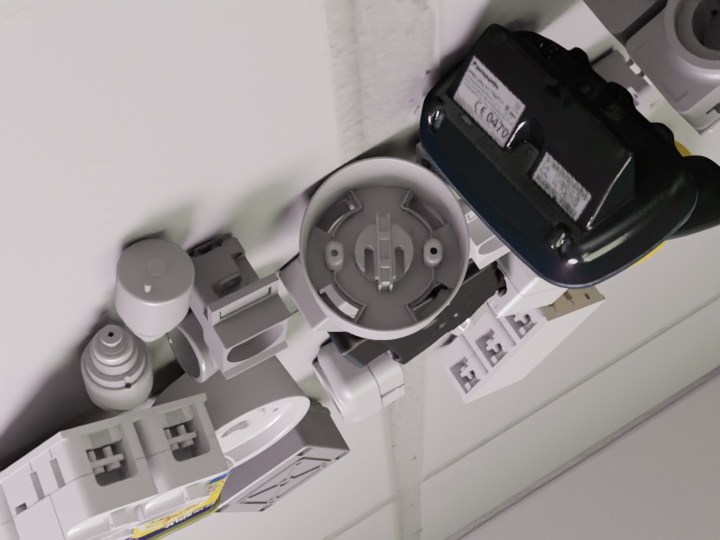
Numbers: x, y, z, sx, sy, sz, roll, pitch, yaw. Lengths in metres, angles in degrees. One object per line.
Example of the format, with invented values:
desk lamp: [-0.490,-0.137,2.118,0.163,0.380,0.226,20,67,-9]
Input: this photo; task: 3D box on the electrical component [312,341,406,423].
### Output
electrical component: [-0.001,0.088,0.899,0.059,0.053,0.095,-30,160,-7]

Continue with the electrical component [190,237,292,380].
electrical component: [-0.074,0.020,0.615,0.042,0.063,0.081,-28,160,-20]

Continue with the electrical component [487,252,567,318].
electrical component: [0.141,-0.009,0.879,0.096,0.061,0.061,-10,150,-47]

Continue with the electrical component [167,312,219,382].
electrical component: [-0.083,0.037,0.676,0.065,0.044,0.044,-28,160,-28]

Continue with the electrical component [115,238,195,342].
electrical component: [-0.112,0.016,0.581,0.040,0.040,0.078,-23,158,-26]

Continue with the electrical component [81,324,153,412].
electrical component: [-0.141,0.053,0.623,0.040,0.040,0.078,-26,159,-20]

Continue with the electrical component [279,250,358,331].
electrical component: [0.000,0.000,0.705,0.077,0.047,0.066,-40,160,21]

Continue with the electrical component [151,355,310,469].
electrical component: [-0.097,0.095,0.759,0.108,0.060,0.108,-29,160,-12]

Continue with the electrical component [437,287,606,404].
electrical component: [0.152,0.055,1.045,0.089,0.061,0.150,-16,154,-40]

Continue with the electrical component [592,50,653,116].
electrical component: [0.155,-0.107,0.704,0.064,0.042,0.081,-36,161,-1]

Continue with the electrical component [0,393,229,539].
electrical component: [-0.181,0.149,0.698,0.105,0.060,0.186,-11,163,-47]

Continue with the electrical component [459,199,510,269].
electrical component: [0.078,-0.043,0.700,0.042,0.063,0.081,-31,160,-3]

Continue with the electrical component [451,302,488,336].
electrical component: [0.090,0.021,0.902,0.062,0.043,0.043,-47,165,-19]

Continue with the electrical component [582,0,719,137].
electrical component: [0.208,-0.172,0.537,0.186,0.105,0.060,-41,159,19]

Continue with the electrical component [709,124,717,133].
electrical component: [0.233,-0.143,0.708,0.062,0.061,0.096,-38,160,12]

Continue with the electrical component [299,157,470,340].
electrical component: [0.014,-0.009,0.638,0.099,0.099,0.064,-30,166,-10]

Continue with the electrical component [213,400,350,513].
electrical component: [-0.080,0.165,0.955,0.109,0.056,0.109,-36,159,10]

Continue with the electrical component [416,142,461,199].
electrical component: [0.068,-0.072,0.649,0.062,0.043,0.043,-29,160,-14]
